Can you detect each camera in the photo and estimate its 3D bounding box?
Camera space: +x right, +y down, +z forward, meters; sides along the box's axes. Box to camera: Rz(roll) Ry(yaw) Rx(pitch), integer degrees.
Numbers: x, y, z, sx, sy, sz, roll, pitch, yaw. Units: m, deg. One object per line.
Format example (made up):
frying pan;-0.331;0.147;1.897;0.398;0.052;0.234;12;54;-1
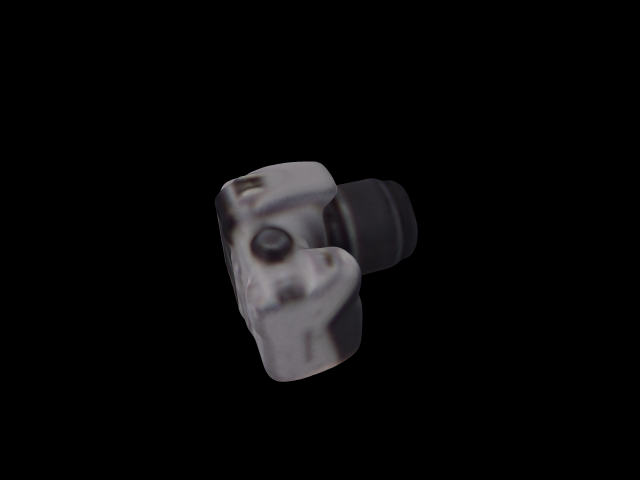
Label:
camera;0.004;0.001;0.400;0.137;0.101;0.143;-14;43;-15
